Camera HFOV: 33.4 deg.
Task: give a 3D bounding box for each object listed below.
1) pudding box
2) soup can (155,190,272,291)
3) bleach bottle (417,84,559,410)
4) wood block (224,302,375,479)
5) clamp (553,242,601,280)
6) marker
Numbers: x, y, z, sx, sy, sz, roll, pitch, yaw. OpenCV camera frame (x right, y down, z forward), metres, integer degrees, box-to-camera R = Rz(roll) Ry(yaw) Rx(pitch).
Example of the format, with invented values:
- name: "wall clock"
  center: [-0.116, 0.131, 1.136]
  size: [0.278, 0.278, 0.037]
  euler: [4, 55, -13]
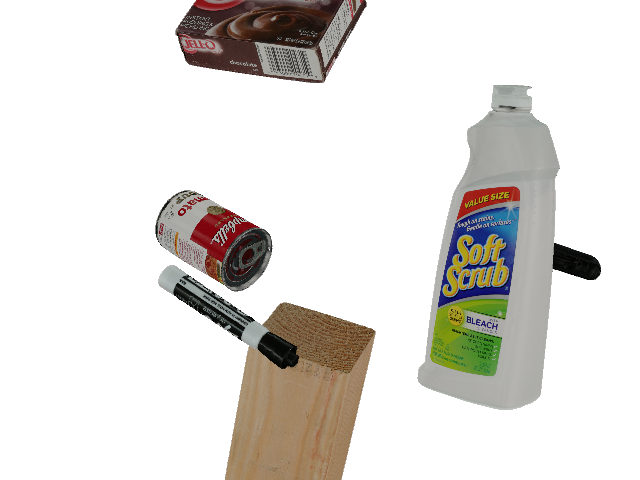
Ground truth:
- name: "pudding box"
  center: [-0.034, -0.161, 0.769]
  size: [0.114, 0.090, 0.039]
  euler: [13, -35, 19]
- name: "soup can"
  center: [-0.107, -0.001, 1.068]
  size: [0.102, 0.068, 0.068]
  euler: [29, 17, 33]
- name: "bleach bottle"
  center: [0.137, 0.002, 0.854]
  size: [0.103, 0.251, 0.067]
  euler: [13, 15, 41]
- name: "wood block"
  center: [-0.024, 0.172, 0.935]
  size: [0.090, 0.206, 0.090]
  euler: [16, 24, 11]
- name: "clamp"
  center: [0.198, 0.004, 1.082]
  size: [0.120, 0.039, 0.171]
  euler: [-8, 41, -20]
- name: "marker"
  center: [-0.065, 0.055, 0.758]
  size: [0.121, 0.020, 0.020]
  euler: [31, 13, 22]
